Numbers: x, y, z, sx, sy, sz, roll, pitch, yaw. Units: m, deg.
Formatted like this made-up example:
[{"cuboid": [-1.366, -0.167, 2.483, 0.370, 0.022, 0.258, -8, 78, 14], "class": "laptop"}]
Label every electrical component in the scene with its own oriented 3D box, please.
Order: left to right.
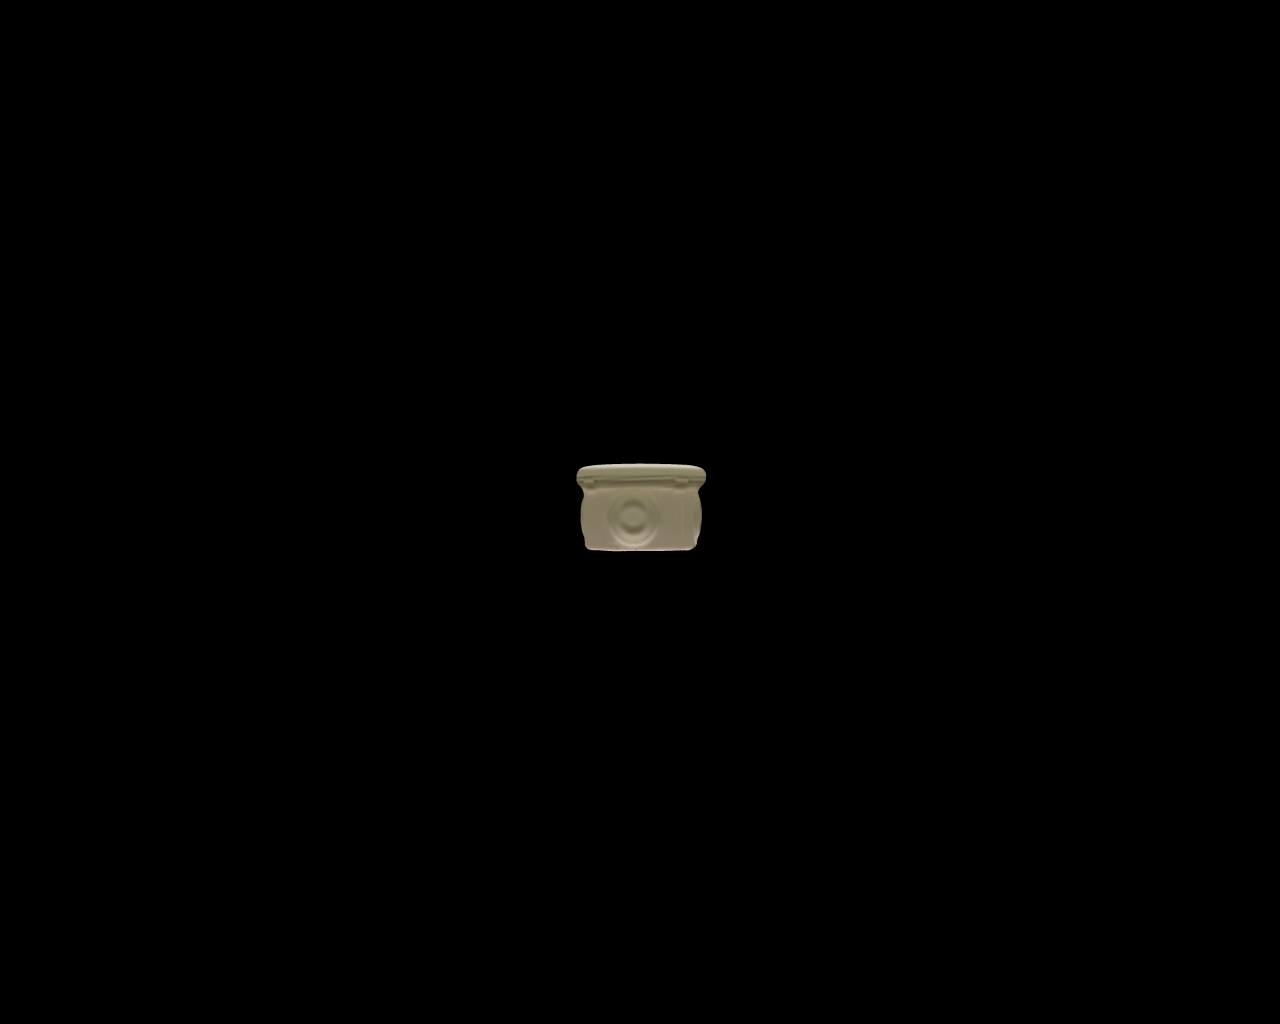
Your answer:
[{"cuboid": [0.001, -0.003, 0.650, 0.080, 0.051, 0.080, 0, 0, 0], "class": "electrical component"}]
